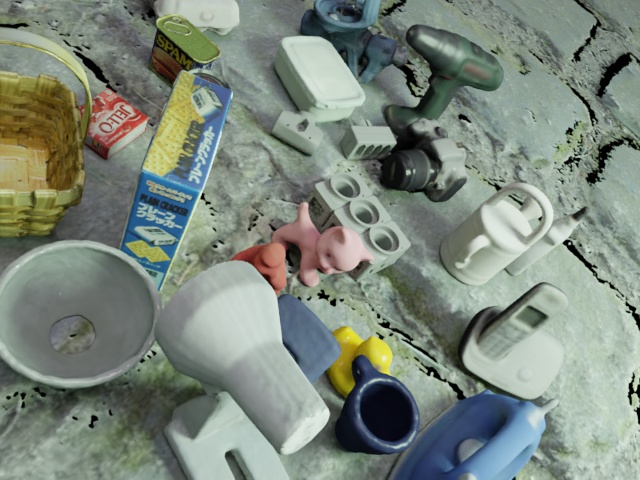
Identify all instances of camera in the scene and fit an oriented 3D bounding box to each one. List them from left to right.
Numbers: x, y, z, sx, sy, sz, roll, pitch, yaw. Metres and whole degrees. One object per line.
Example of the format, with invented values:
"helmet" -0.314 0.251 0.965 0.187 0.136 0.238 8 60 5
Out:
"camera" 0.174 -0.143 0.990 0.137 0.100 0.143 -11 64 -34

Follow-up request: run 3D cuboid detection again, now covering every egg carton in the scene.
"egg carton" -0.216 -0.404 0.981 0.151 0.069 0.107 -13 65 -34

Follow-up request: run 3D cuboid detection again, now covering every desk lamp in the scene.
"desk lamp" -0.080 0.152 0.570 0.118 0.213 0.203 -21 70 -37

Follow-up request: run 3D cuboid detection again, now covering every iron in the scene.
"iron" 0.179 0.267 0.679 0.259 0.141 0.118 -24 72 -38

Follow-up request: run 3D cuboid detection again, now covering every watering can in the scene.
"watering can" 0.286 -0.020 0.903 0.101 0.193 0.173 37 48 -1

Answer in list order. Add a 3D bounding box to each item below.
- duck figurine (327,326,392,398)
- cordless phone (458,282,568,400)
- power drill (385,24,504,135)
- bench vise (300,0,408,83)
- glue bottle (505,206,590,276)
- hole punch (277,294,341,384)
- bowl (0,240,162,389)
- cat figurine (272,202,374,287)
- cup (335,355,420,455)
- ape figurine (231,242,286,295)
"duck figurine" 0.056 0.151 0.731 0.078 0.086 0.104 -16 67 -36
"cordless phone" 0.299 0.138 0.805 0.148 0.185 0.094 26 49 -10
"power drill" 0.208 -0.281 1.033 0.230 0.208 0.075 1 58 -28
"bench vise" 0.088 -0.419 1.057 0.208 0.219 0.121 24 50 -12
"glue bottle" 0.384 -0.004 0.959 0.037 0.173 0.078 48 49 9
"hole punch" -0.044 0.137 0.683 0.108 0.091 0.101 45 49 7
"bowl" -0.259 0.087 0.611 0.168 0.074 0.167 14 52 -19
"cat figurine" 0.007 0.003 0.786 0.127 0.117 0.067 48 49 9
"cup" 0.052 0.205 0.685 0.092 0.095 0.117 -8 62 -32
"ape figurine" -0.074 0.034 0.738 0.078 0.092 0.076 38 48 1
